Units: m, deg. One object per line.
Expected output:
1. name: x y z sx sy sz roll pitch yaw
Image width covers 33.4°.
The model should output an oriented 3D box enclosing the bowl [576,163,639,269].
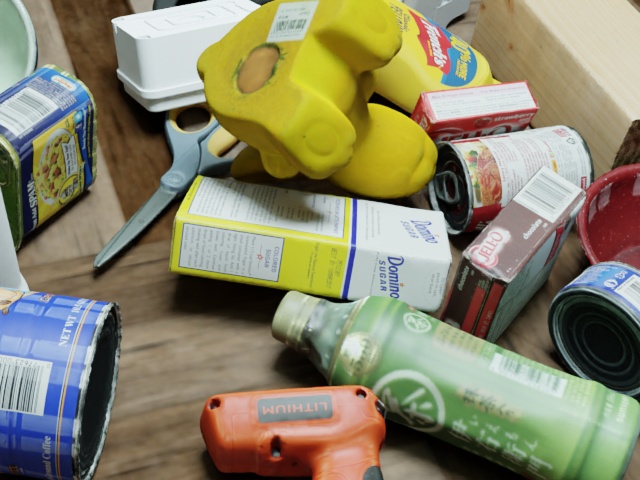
1. bowl: 0.250 0.019 0.741 0.162 0.055 0.162 4 47 -5

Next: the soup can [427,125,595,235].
1. soup can: 0.138 -0.045 0.776 0.102 0.068 0.068 -10 49 -18

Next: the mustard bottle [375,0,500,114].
1. mustard bottle: 0.073 -0.139 0.832 0.191 0.058 0.096 27 38 -19

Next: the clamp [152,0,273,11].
1. clamp: -0.094 -0.214 0.919 0.120 0.039 0.171 34 51 23

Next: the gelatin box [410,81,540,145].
1. gelatin box: 0.109 -0.083 0.801 0.089 0.073 0.030 -9 63 -18

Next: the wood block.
1. wood block: 0.215 -0.133 0.856 0.090 0.090 0.206 -13 50 -20

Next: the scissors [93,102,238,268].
1. scissors: -0.115 -0.054 0.781 0.096 0.016 0.201 36 51 25

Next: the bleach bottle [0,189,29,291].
1. bleach bottle: -0.222 -0.054 0.603 0.068 0.251 0.103 -31 59 -32

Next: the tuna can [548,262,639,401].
1. tuna can: 0.187 0.059 0.674 0.033 0.086 0.086 -32 59 -31

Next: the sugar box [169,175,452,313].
1. sugar box: -0.005 0.001 0.708 0.176 0.048 0.093 11 21 -1

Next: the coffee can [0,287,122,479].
1. coffee can: -0.190 0.074 0.590 0.140 0.103 0.102 8 46 -1

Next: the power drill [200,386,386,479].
1. power drill: -0.021 0.170 0.560 0.184 0.057 0.187 -2 49 -9

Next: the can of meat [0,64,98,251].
1. can of meat: -0.195 -0.056 0.713 0.057 0.102 0.083 30 47 15

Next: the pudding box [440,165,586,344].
1. pudding box: 0.124 0.017 0.701 0.039 0.090 0.113 34 50 19
